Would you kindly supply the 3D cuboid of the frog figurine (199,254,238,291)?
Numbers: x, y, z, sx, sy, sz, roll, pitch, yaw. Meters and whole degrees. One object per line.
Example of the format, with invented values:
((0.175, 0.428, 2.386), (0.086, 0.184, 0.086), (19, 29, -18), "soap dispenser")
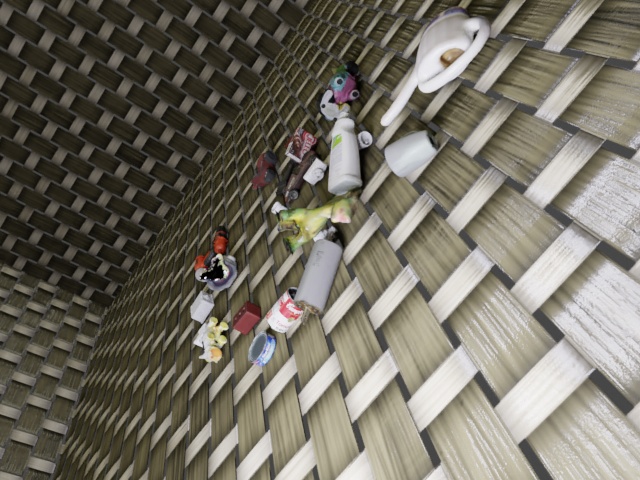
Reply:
((-0.352, 0.120, 1.886), (0.158, 0.123, 0.138), (44, -115, -78), "frog figurine")

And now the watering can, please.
((0.278, -0.442, 1.287), (0.342, 0.103, 0.230), (-33, 34, 42), "watering can")

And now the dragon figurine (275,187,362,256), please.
((0.004, -0.068, 1.348), (0.243, 0.121, 0.412), (-24, 9, -6), "dragon figurine")
